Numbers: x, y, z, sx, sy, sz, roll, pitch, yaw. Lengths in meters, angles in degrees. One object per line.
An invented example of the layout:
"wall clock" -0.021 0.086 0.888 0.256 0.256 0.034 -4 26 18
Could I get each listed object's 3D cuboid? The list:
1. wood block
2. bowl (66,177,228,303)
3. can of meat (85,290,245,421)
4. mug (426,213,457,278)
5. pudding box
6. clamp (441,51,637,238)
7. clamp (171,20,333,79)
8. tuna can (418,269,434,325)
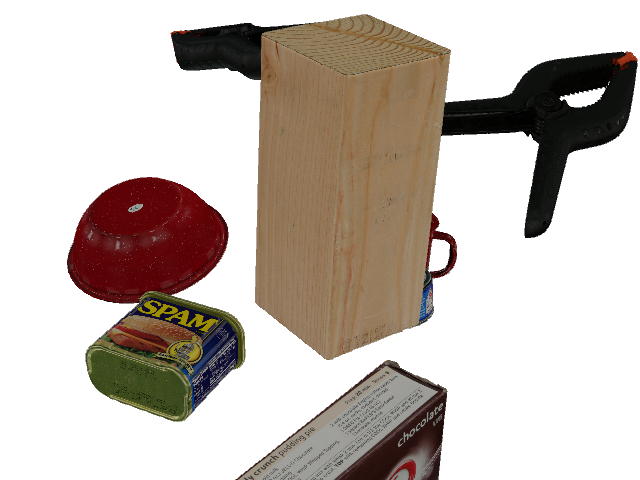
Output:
"wood block" 0.017 -0.037 0.727 0.090 0.206 0.091 -18 36 -33
"bowl" -0.173 -0.013 1.035 0.162 0.055 0.162 -6 40 5
"can of meat" -0.125 0.092 0.858 0.102 0.057 0.083 14 33 22
"mug" 0.093 0.013 1.186 0.117 0.081 0.093 5 26 3
"pudding box" 0.007 0.118 0.465 0.039 0.090 0.113 26 42 31
"clamp" 0.181 -0.088 0.840 0.209 0.036 0.165 -25 52 -19
"clamp" -0.054 -0.160 0.875 0.120 0.039 0.172 -16 22 -35
"tuna can" 0.057 0.047 0.946 0.086 0.034 0.086 -3 21 1
